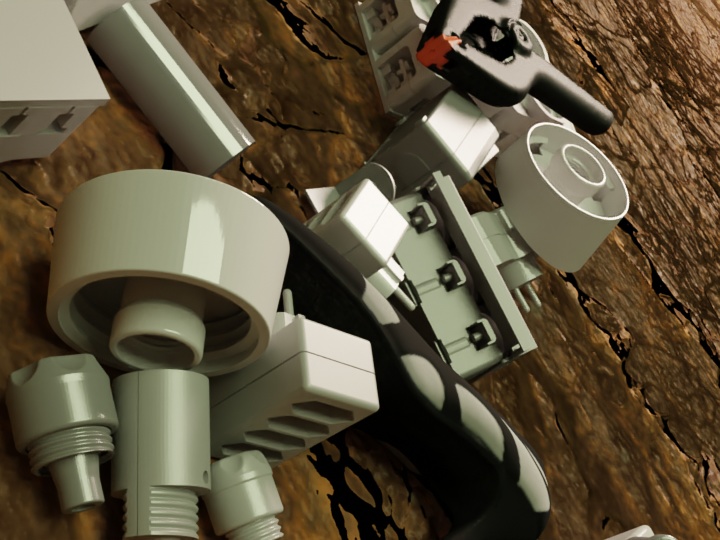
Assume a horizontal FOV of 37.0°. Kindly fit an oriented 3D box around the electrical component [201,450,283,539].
[{"bbox_3d":[-0.052,0.117,0.503,0.035,0.035,0.061,-5,69,-51],"label":"electrical component"}]

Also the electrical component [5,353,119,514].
[{"bbox_3d":[-0.122,0.069,0.450,0.043,0.043,0.062,4,62,-48],"label":"electrical component"}]

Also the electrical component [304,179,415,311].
[{"bbox_3d":[0.000,0.000,0.629,0.076,0.066,0.047,48,36,-12],"label":"electrical component"}]

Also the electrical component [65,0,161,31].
[{"bbox_3d":[-0.141,-0.183,0.588,0.057,0.078,0.113,40,35,3],"label":"electrical component"}]

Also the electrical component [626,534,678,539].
[{"bbox_3d":[0.137,0.202,0.588,0.113,0.057,0.078,-25,81,-10],"label":"electrical component"}]

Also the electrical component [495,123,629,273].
[{"bbox_3d":[0.141,-0.054,0.769,0.099,0.064,0.099,22,42,-21],"label":"electrical component"}]

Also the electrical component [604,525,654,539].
[{"bbox_3d":[0.168,0.215,0.663,0.061,0.062,0.096,-15,75,-53],"label":"electrical component"}]

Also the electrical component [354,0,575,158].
[{"bbox_3d":[0.092,-0.161,0.870,0.186,0.060,0.105,13,54,-44],"label":"electrical component"}]

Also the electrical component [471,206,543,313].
[{"bbox_3d":[0.107,-0.004,0.771,0.138,0.052,0.073,-17,76,-54],"label":"electrical component"}]

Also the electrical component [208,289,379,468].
[{"bbox_3d":[-0.039,0.046,0.532,0.047,0.083,0.075,22,47,-39],"label":"electrical component"}]

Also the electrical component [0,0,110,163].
[{"bbox_3d":[-0.196,-0.125,0.499,0.089,0.062,0.150,-13,74,-53],"label":"electrical component"}]

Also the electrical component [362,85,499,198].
[{"bbox_3d":[0.056,-0.086,0.767,0.061,0.062,0.096,49,36,-10],"label":"electrical component"}]

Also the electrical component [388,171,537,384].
[{"bbox_3d":[0.049,0.011,0.675,0.063,0.078,0.121,-21,78,-25],"label":"electrical component"}]

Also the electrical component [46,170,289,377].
[{"bbox_3d":[-0.088,0.011,0.485,0.108,0.108,0.060,28,50,-34],"label":"electrical component"}]

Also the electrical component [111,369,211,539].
[{"bbox_3d":[-0.088,0.088,0.473,0.043,0.043,0.081,16,62,-43],"label":"electrical component"}]
